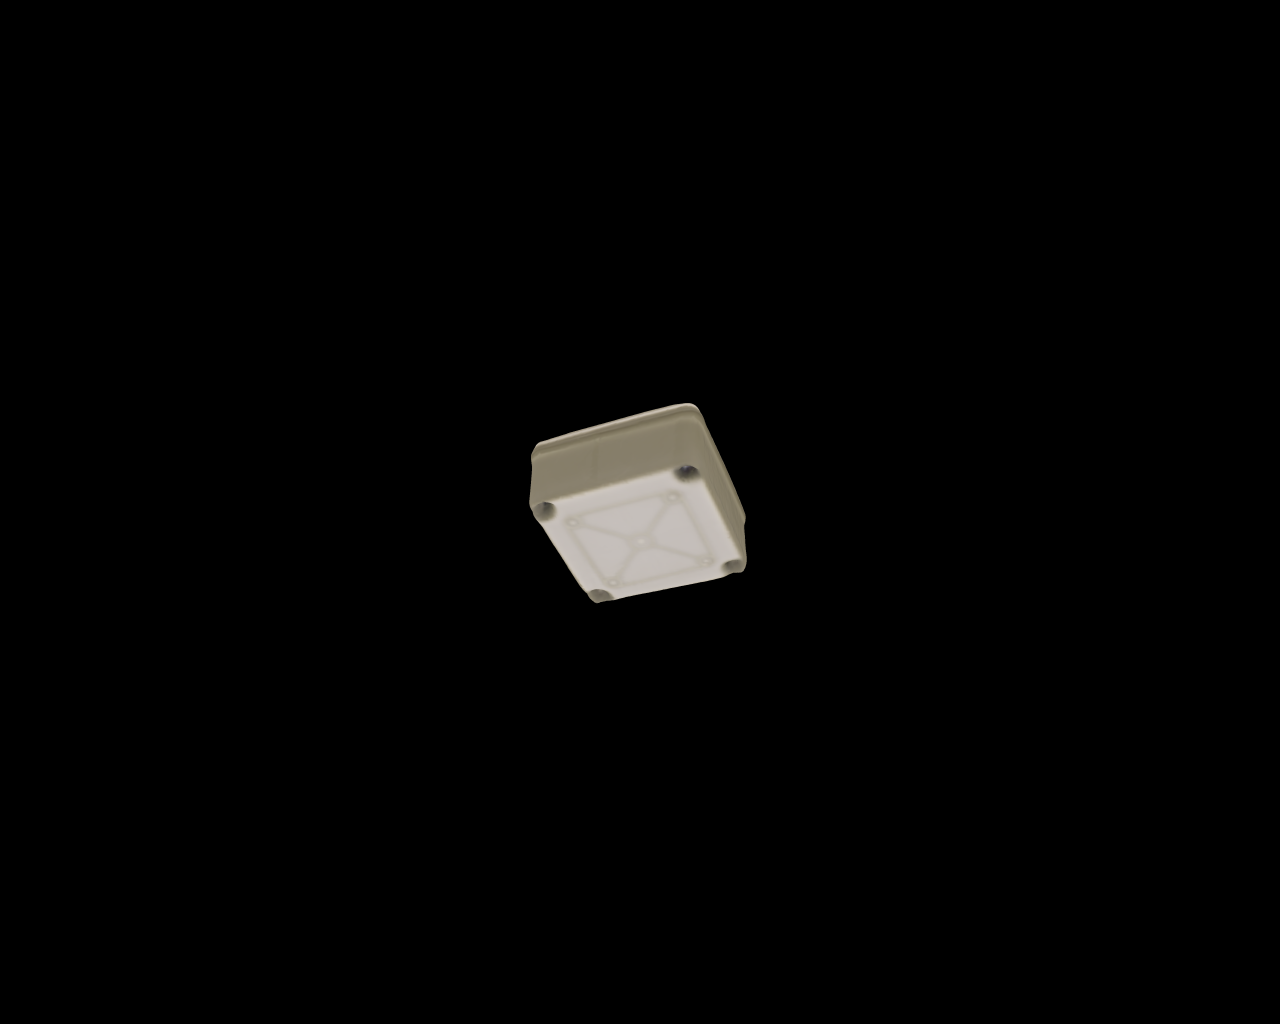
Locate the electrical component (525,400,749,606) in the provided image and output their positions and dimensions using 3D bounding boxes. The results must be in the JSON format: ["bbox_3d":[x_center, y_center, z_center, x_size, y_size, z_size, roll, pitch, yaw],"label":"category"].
[{"bbox_3d":[0.001,-0.003,0.650,0.109,0.056,0.108,-14,-43,15],"label":"electrical component"}]
